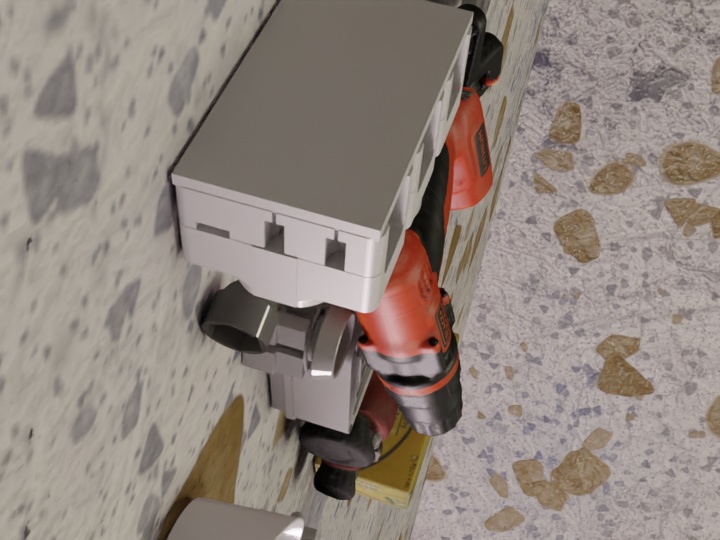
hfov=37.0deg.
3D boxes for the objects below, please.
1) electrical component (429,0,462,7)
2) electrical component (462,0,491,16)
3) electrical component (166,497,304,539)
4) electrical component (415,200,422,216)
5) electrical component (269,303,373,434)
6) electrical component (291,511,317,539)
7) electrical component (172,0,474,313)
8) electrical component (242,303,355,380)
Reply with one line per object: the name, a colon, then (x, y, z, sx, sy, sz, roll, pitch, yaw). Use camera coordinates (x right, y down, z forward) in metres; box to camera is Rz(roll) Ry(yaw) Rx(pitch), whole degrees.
electrical component: (0.054, -0.192, 0.826, 0.046, 0.040, 0.040, 103, 8, -51)
electrical component: (0.076, -0.223, 0.850, 0.045, 0.055, 0.045, 16, 90, -81)
electrical component: (-0.077, 0.173, 0.581, 0.099, 0.064, 0.099, 16, 90, -81)
electrical component: (-0.006, -0.056, 0.574, 0.080, 0.080, 0.051, -62, 160, -52)
electrical component: (-0.022, 0.048, 0.720, 0.113, 0.057, 0.078, 93, 16, -54)
electrical component: (-0.060, 0.233, 0.852, 0.055, 0.048, 0.066, -69, 173, -76)
electrical component: (-0.012, -0.060, 0.490, 0.061, 0.089, 0.150, 95, 14, -50)
electrical component: (-0.035, 0.036, 0.625, 0.048, 0.055, 0.066, -65, 167, -45)
